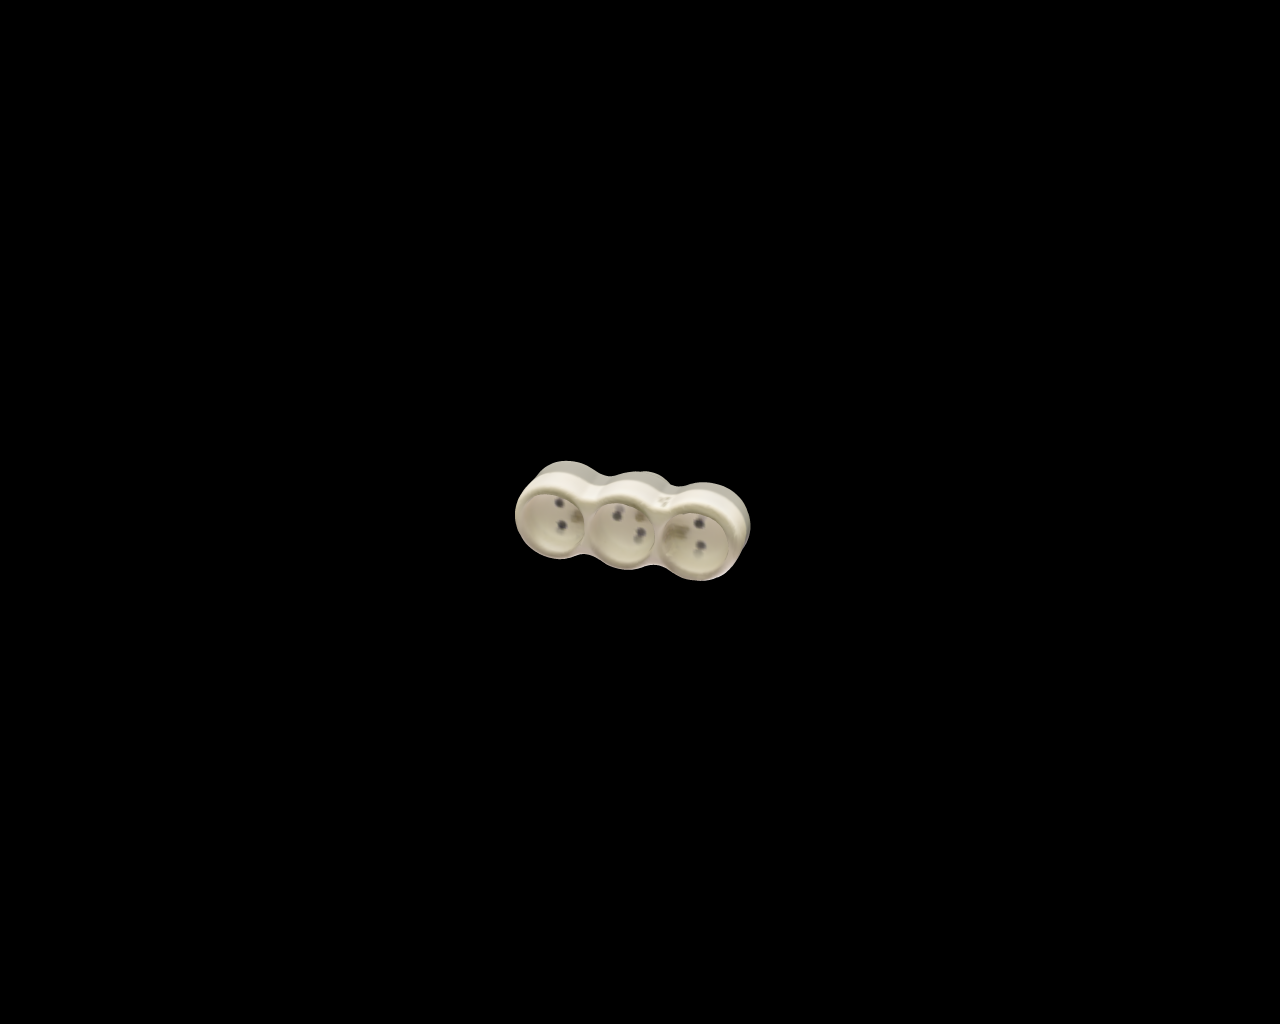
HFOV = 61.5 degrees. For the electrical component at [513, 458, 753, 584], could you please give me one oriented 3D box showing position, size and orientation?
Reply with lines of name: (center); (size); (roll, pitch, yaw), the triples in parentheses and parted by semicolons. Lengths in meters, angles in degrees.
electrical component: (0.001, -0.003, 0.650); (0.138, 0.052, 0.074); (8, 28, 16)
